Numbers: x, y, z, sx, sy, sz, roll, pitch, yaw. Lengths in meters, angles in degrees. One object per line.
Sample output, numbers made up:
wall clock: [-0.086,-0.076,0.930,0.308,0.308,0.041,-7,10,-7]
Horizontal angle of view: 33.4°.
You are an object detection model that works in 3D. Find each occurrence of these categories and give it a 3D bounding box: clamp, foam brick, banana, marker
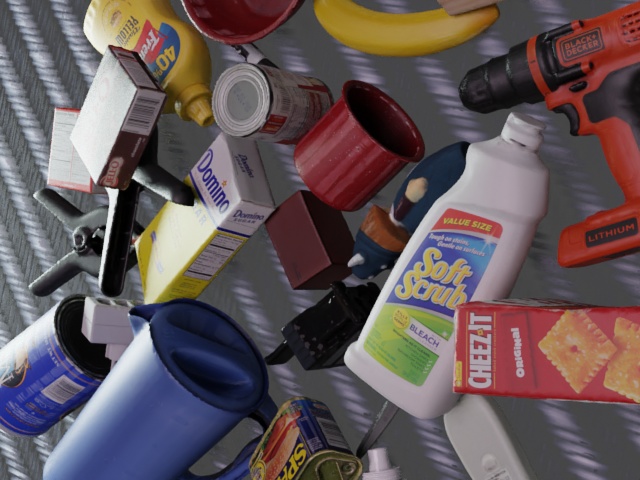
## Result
clamp: [-0.253,0.012,1.153,0.172,0.039,0.120,10,97,34]
clamp: [-0.183,-0.068,1.072,0.165,0.036,0.210,-38,51,39]
foam brick: [-0.006,0.001,0.976,0.053,0.051,0.078,-35,69,32]
banana: [0.062,-0.196,0.941,0.198,0.037,0.070,23,102,33]
marker: [-0.076,-0.191,1.047,0.121,0.020,0.020,47,114,26]

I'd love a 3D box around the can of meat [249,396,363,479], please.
can of meat: [-0.016,0.204,0.960,0.102,0.057,0.084,-60,31,18]

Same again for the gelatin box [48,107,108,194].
gelatin box: [-0.259,-0.098,1.165,0.073,0.030,0.089,10,95,35]

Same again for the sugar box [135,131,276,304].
sugar box: [-0.115,-0.013,1.026,0.176,0.048,0.093,-50,43,34]

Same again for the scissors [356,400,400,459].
scissors: [0.075,0.100,0.941,0.202,0.016,0.096,-45,64,25]

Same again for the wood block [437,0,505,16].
wood block: [0.175,-0.257,0.819,0.206,0.090,0.091,-11,59,33]

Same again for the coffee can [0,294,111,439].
coffee can: [-0.281,0.135,1.131,0.140,0.102,0.103,-35,70,29]

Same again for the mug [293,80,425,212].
mug: [0.029,-0.087,0.939,0.082,0.093,0.117,-44,36,31]

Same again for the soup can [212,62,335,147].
soup can: [-0.041,-0.122,0.972,0.069,0.102,0.068,0,89,34]

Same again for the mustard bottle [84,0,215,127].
mustard bottle: [-0.162,-0.185,1.083,0.096,0.058,0.192,-48,65,22]

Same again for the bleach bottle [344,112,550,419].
bleach bottle: [0.108,0.014,0.846,0.103,0.067,0.251,35,117,30]

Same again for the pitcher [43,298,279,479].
pitcher: [-0.160,0.187,1.043,0.243,0.144,0.149,-48,52,28]

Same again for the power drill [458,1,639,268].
power drill: [0.204,-0.076,0.831,0.185,0.057,0.187,-18,80,36]

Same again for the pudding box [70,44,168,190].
pudding box: [-0.198,-0.119,1.039,0.114,0.039,0.090,-60,44,22]

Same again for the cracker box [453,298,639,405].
cracker box: [0.224,0.076,0.749,0.214,0.163,0.072,-1,86,34]

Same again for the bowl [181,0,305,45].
bowl: [-0.058,-0.262,1.014,0.162,0.055,0.162,-1,89,34]
